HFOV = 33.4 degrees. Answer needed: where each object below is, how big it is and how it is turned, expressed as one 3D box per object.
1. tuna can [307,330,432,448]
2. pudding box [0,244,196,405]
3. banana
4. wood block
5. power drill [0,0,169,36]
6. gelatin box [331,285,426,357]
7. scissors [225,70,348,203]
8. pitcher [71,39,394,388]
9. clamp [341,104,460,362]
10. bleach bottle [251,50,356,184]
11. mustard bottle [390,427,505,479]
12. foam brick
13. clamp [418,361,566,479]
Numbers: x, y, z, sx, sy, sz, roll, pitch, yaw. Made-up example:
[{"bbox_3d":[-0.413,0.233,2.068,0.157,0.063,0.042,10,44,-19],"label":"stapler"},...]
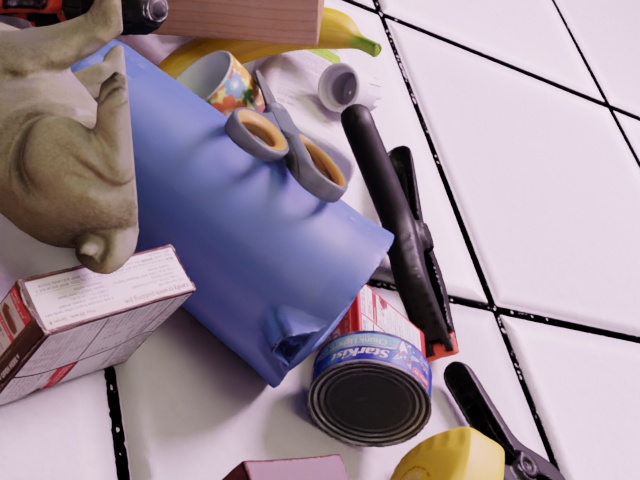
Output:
[{"bbox_3d":[0.035,0.103,0.739,0.086,0.086,0.033,32,37,-16],"label":"tuna can"},{"bbox_3d":[-0.140,0.049,0.622,0.113,0.090,0.039,-18,69,-50],"label":"pudding box"},{"bbox_3d":[-0.052,-0.161,0.887,0.197,0.037,0.070,-14,37,-6],"label":"banana"},{"bbox_3d":[-0.099,-0.221,0.849,0.206,0.090,0.090,4,42,2],"label":"wood block"},{"bbox_3d":[-0.220,-0.162,0.718,0.185,0.057,0.187,15,19,39],"label":"power drill"},{"bbox_3d":[0.044,0.082,0.799,0.089,0.030,0.073,40,33,-33],"label":"gelatin box"},{"bbox_3d":[-0.042,-0.089,0.733,0.096,0.016,0.202,22,22,-38],"label":"scissors"},{"bbox_3d":[-0.078,-0.026,0.734,0.243,0.149,0.145,39,71,-1],"label":"pitcher"},{"bbox_3d":[0.068,-0.006,0.872,0.164,0.036,0.210,34,40,-65],"label":"clamp"},{"bbox_3d":[-0.010,-0.140,0.957,0.102,0.068,0.250,29,37,-15],"label":"bleach bottle"},{"bbox_3d":[0.067,0.211,0.653,0.058,0.096,0.191,34,38,-14],"label":"mustard bottle"},{"bbox_3d":[-0.022,0.167,0.651,0.078,0.051,0.053,6,51,-40],"label":"foam brick"},{"bbox_3d":[0.138,0.179,0.801,0.171,0.039,0.120,46,38,3],"label":"clamp"}]
